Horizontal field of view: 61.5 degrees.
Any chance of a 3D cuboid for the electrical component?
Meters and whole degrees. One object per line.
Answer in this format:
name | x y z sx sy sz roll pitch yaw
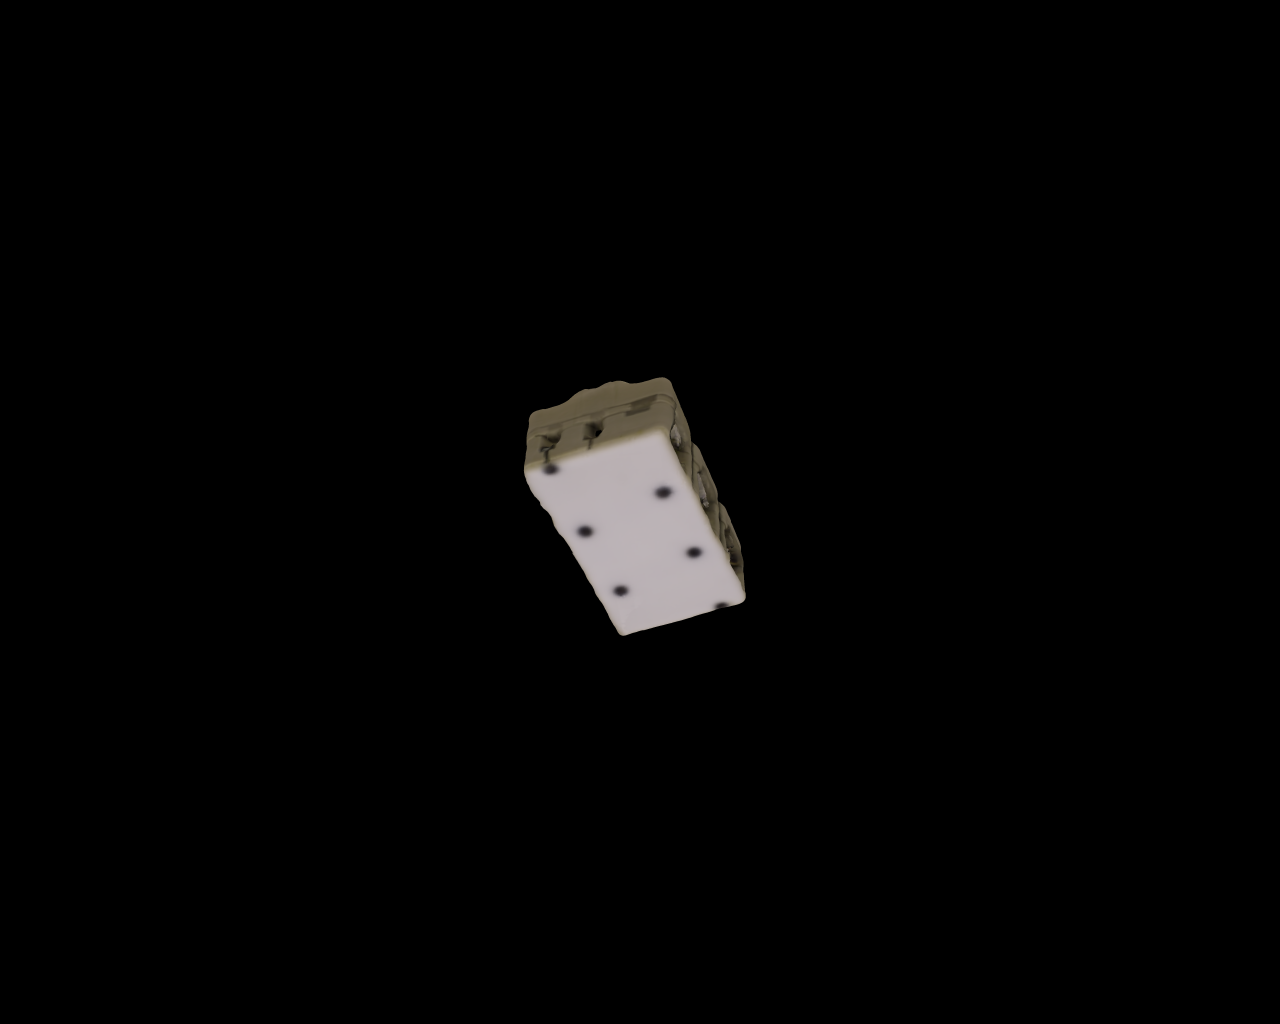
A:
electrical component | 0.001 -0.003 0.650 0.089 0.150 0.062 -16 39 13
